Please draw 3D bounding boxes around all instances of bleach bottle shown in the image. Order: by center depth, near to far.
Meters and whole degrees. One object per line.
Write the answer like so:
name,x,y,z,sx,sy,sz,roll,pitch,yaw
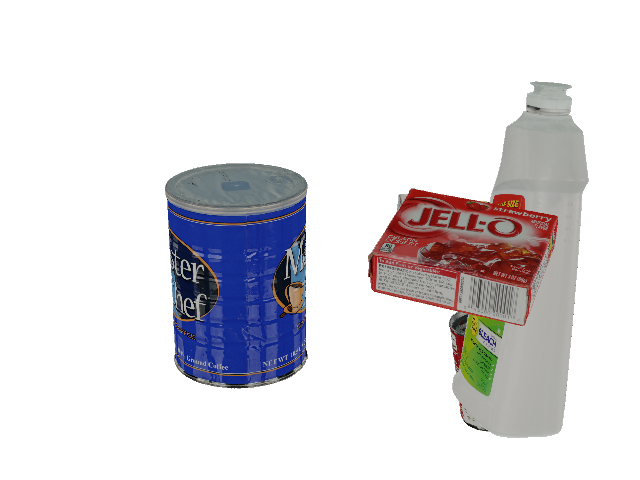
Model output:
bleach bottle,0.149,0.010,0.778,0.068,0.251,0.103,0,16,-13

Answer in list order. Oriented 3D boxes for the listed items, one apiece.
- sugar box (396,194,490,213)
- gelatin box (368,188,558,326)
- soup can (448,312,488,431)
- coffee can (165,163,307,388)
sugar box,0.174,0.001,1.245,0.176,0.093,0.048,3,22,-2
gelatin box,0.080,0.006,0.592,0.089,0.030,0.073,13,36,18
soup can,0.160,0.120,1.009,0.068,0.102,0.068,-8,19,3
coffee can,-0.061,0.024,0.794,0.103,0.140,0.103,0,21,0
